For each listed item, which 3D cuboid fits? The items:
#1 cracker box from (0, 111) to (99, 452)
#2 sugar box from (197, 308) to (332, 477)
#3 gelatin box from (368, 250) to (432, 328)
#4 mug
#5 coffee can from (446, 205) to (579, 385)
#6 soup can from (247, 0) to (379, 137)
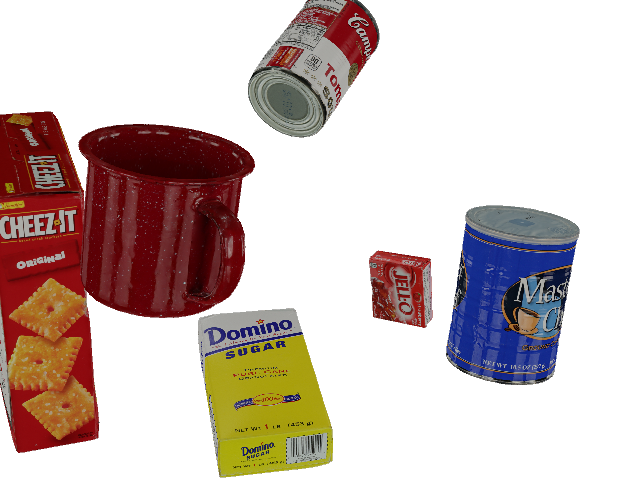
[{"bbox_3d":[-0.220,0.027,0.826,0.072,0.214,0.164,-7,29,-19],"label":"cracker box"},{"bbox_3d":[-0.051,0.123,0.911,0.093,0.048,0.176,-4,33,-11],"label":"sugar box"},{"bbox_3d":[0.101,0.061,1.339,0.073,0.089,0.030,10,31,27],"label":"gelatin box"},{"bbox_3d":[-0.079,-0.006,0.571,0.093,0.081,0.117,-11,30,-42],"label":"mug"},{"bbox_3d":[0.176,0.048,0.986,0.103,0.140,0.103,5,17,-2],"label":"coffee can"},{"bbox_3d":[-0.005,-0.138,0.832,0.068,0.102,0.068,21,-36,16],"label":"soup can"}]
